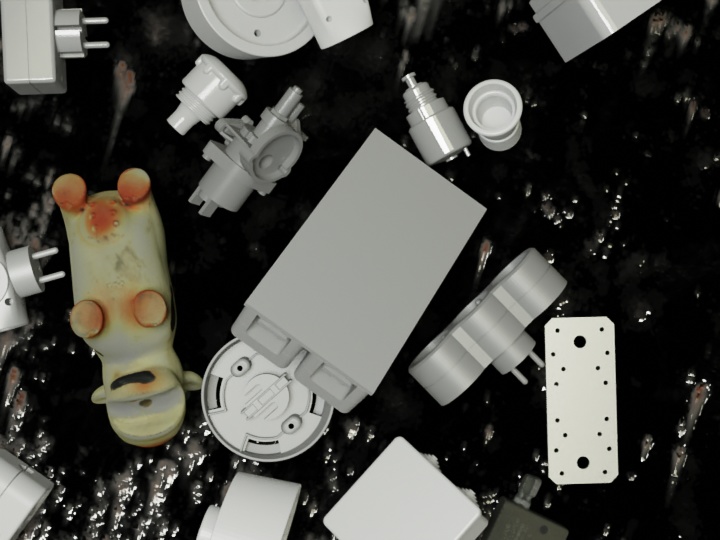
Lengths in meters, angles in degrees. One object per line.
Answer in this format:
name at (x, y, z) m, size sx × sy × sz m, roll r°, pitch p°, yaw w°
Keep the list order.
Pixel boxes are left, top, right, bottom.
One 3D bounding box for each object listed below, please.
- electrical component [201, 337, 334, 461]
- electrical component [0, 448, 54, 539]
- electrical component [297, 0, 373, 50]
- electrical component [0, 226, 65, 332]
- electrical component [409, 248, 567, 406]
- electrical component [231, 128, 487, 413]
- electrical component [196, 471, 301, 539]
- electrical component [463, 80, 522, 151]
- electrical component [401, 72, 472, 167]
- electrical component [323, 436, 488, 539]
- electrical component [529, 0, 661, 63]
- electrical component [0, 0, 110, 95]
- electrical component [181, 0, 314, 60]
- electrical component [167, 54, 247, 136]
electrical component at (-0.070, 0.094, 0.817) m, size 0.099 × 0.064 × 0.099 m, roll 0°, pitch 88°, yaw -5°
electrical component at (-0.283, 0.184, 0.803) m, size 0.059 × 0.054 × 0.095 m, roll 36°, pitch 86°, yaw -2°
electrical component at (-0.012, -0.216, 0.798) m, size 0.079 × 0.043 × 0.077 m, roll -32°, pitch 105°, yaw -20°
electrical component at (-0.265, 0.004, 0.815) m, size 0.079 × 0.044 × 0.077 m, roll -16°, pitch 90°, yaw -5°
electrical component at (0.111, 0.056, 0.837) m, size 0.138 × 0.052 × 0.073 m, roll -45°, pitch 92°, yaw -4°
electrical component at (0.000, 0.000, 0.793) m, size 0.105 × 0.060 × 0.186 m, roll 36°, pitch 57°, yaw -2°
electrical component at (-0.088, 0.201, 0.793) m, size 0.060 × 0.108 × 0.108 m, roll 17°, pitch 87°, yaw 2°
electrical component at (0.106, -0.117, 0.835) m, size 0.044 × 0.065 × 0.044 m, roll -2°, pitch 80°, yaw 12°
electrical component at (0.056, -0.118, 0.845) m, size 0.040 × 0.040 × 0.078 m, roll -28°, pitch 90°, yaw -5°
electrical component at (0.037, 0.190, 0.814) m, size 0.099 × 0.048 × 0.100 m, roll -47°, pitch 61°, yaw -5°
electrical component at (0.185, -0.210, 0.821) m, size 0.078 × 0.113 × 0.057 m, roll -35°, pitch 94°, yaw -4°
electrical component at (-0.230, -0.180, 0.822) m, size 0.076 × 0.047 × 0.083 m, roll -3°, pitch 89°, yaw -5°
electrical component at (-0.085, -0.213, 0.822) m, size 0.108 × 0.060 × 0.108 m, roll -1°, pitch 92°, yaw -27°
electrical component at (-0.122, -0.132, 0.831) m, size 0.048 × 0.048 × 0.062 m, roll 45°, pitch 93°, yaw -2°
